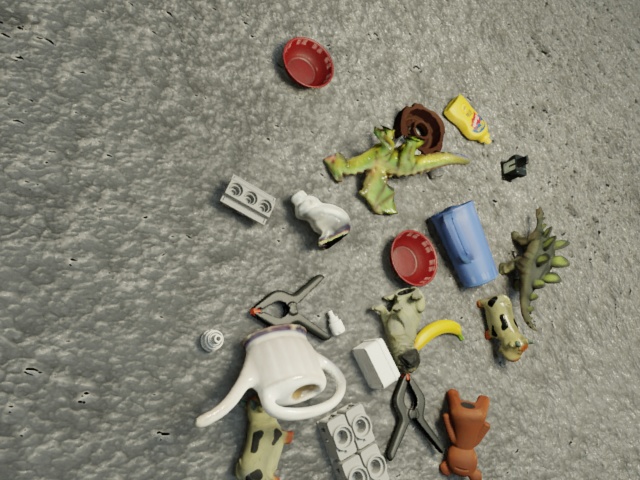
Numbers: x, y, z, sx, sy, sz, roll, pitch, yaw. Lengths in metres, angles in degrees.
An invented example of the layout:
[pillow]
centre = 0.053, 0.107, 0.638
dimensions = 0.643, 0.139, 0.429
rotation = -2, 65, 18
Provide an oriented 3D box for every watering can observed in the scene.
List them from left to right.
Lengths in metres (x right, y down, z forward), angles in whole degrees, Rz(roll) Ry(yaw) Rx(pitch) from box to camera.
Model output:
[watering can]
centre = -0.110, 0.287, 1.103
dimensions = 0.348, 0.102, 0.229
rotation = 2, 38, -28

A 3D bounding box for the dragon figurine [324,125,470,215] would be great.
[dragon figurine]
centre = 0.213, -0.187, 1.467
dimensions = 0.409, 0.124, 0.240
rotation = 17, 103, -12

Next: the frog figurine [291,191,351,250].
[frog figurine]
centre = 0.004, -0.067, 1.331
dimensions = 0.138, 0.121, 0.161
rotation = -3, 63, -63
